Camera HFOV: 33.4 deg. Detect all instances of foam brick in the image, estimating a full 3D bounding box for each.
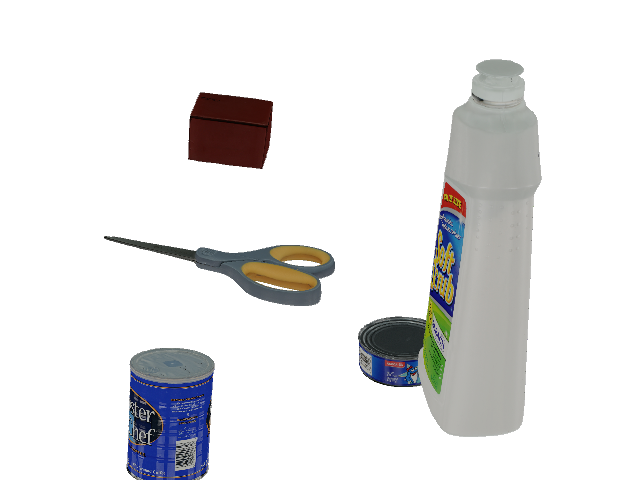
[{"bbox_3d":[-0.089,-0.110,1.066,0.078,0.051,0.053,8,35,2],"label":"foam brick"}]

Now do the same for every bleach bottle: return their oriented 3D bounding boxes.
[{"bbox_3d":[0.105,0.003,0.696,0.068,0.251,0.102,-3,30,-4],"label":"bleach bottle"}]

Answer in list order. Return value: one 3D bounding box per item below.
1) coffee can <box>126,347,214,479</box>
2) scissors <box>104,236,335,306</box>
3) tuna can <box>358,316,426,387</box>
[{"bbox_3d":[-0.185,0.215,1.312,0.103,0.140,0.103,4,14,-1],"label":"coffee can"},{"bbox_3d":[-0.075,0.011,0.882,0.202,0.016,0.096,19,28,32],"label":"scissors"},{"bbox_3d":[0.079,0.107,1.029,0.086,0.034,0.086,-1,22,0],"label":"tuna can"}]
